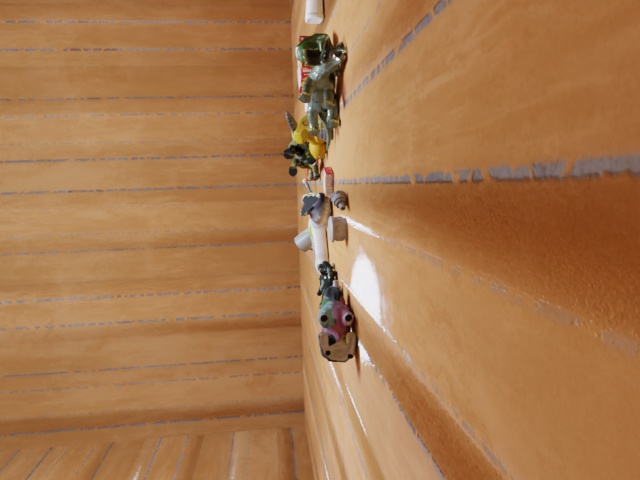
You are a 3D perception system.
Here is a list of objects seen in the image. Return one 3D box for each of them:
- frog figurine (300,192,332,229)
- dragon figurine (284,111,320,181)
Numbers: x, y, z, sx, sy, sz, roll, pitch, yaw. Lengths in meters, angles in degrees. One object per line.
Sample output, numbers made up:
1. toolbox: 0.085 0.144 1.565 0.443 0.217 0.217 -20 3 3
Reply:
1. frog figurine: 0.006 -0.097 1.921 0.122 0.140 0.157 -35 -51 11
2. dragon figurine: -0.066 -0.394 2.104 0.122 0.401 0.249 -3 40 10
